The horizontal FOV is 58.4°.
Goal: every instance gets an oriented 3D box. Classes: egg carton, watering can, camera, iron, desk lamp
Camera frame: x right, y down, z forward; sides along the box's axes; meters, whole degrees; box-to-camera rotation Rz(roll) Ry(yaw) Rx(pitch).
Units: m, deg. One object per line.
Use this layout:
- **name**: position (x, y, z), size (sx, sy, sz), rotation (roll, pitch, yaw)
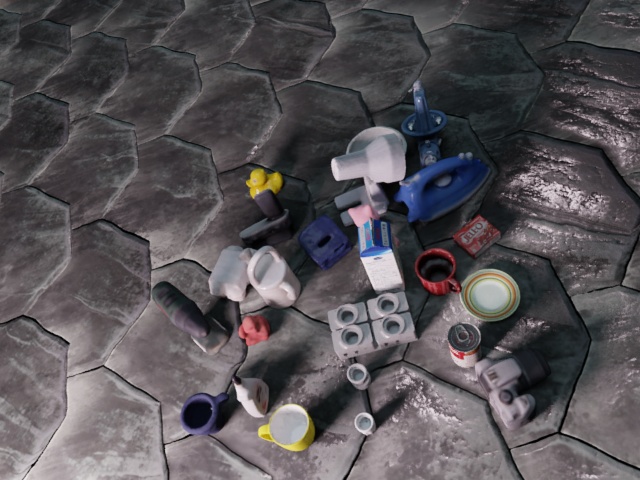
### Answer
- **egg carton**: position (-0.223, 0.085, 1.495), size (0.107, 0.069, 0.150), rotation (9, 62, 22)
- **watering can**: position (-0.128, 0.081, 1.392), size (0.172, 0.194, 0.101), rotation (10, 63, 23)
- **camera**: position (0.400, 0.285, 1.155), size (0.137, 0.101, 0.143), rotation (-27, 55, 0)
- **iron**: position (0.310, -0.156, 1.434), size (0.258, 0.142, 0.118), rotation (-29, 55, -1)
- **desk lamp**: position (0.121, -0.156, 1.449), size (0.203, 0.214, 0.117), rotation (-23, 55, 3)

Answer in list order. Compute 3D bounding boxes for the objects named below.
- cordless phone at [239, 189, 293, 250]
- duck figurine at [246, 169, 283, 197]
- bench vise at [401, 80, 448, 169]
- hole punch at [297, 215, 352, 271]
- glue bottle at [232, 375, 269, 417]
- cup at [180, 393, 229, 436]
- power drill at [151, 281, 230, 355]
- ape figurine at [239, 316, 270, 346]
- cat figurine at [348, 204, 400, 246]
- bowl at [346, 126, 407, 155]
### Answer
- **cordless phone**: position (-0.156, -0.061, 1.495), size (0.147, 0.185, 0.094), rotation (-29, 55, -2)
- **duck figurine**: position (-0.161, -0.170, 1.625), size (0.104, 0.086, 0.077), rotation (-28, 55, 0)
- **bench vise**: position (0.283, -0.291, 1.479), size (0.121, 0.220, 0.207), rotation (-25, 55, 2)
- **hole punch**: position (0.013, 0.005, 1.458), size (0.109, 0.091, 0.100), rotation (-41, 56, -10)
- **glue bottle**: position (-0.157, 0.331, 1.257), size (0.037, 0.173, 0.078), rotation (-8, 57, 13)
- **cup**: position (-0.244, 0.393, 1.293), size (0.118, 0.095, 0.091), rotation (-37, 55, -7)
- **power drill**: position (-0.301, 0.193, 1.367), size (0.228, 0.209, 0.076), rotation (33, 73, 31)
- **ape figurine**: position (-0.161, 0.211, 1.383), size (0.077, 0.092, 0.076), rotation (18, 66, 26)
- **cat figurine**: position (0.132, -0.039, 1.431), size (0.067, 0.118, 0.127), rotation (-39, 56, -9)
- **bowl**: position (0.159, -0.226, 1.566), size (0.167, 0.075, 0.167), rotation (-8, 57, 13)
